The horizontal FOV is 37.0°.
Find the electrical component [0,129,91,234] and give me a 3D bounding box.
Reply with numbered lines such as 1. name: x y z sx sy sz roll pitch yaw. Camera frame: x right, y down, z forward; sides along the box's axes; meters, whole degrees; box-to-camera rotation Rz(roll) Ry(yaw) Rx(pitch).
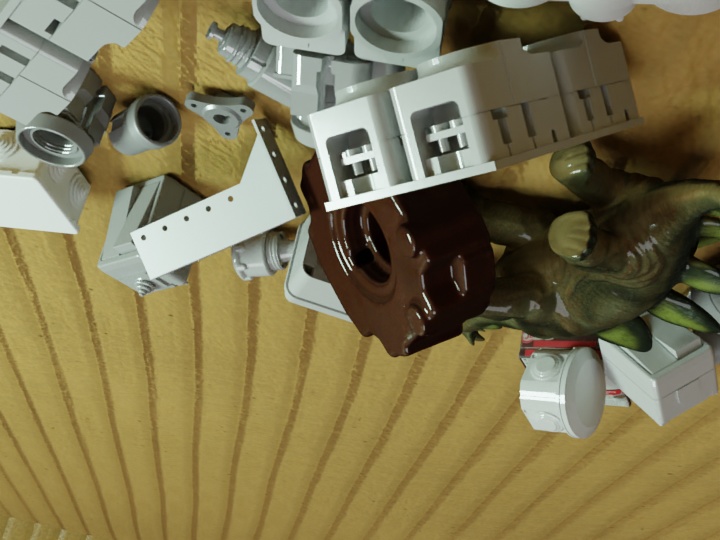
1. electrical component: -0.285 -0.076 0.904 0.100 0.048 0.099 6 153 13

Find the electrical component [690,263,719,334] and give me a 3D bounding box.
1. electrical component: 0.293 0.017 0.832 0.055 0.055 0.047 21 149 -16

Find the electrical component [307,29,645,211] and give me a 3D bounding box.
1. electrical component: 0.069 -0.088 0.605 0.105 0.060 0.186 -11 -174 38

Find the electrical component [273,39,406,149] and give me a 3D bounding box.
1. electrical component: -0.013 -0.108 0.663 0.078 0.058 0.057 12 118 14

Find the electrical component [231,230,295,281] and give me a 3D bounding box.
1. electrical component: -0.079 -0.016 0.941 0.062 0.048 0.048 -4 150 16

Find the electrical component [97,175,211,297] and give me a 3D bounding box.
1. electrical component: -0.178 -0.025 0.905 0.062 0.096 0.061 -12 145 40

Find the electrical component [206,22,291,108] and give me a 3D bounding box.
1. electrical component: -0.063 -0.137 0.696 0.078 0.040 0.040 25 151 -24

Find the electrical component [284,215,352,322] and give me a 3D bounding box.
1. electrical component: 0.000 0.000 0.899 0.113 0.078 0.057 19 150 -13

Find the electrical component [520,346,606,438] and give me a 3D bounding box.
1. electrical component: 0.182 0.107 0.955 0.051 0.080 0.080 0 152 38

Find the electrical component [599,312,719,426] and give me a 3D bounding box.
1. electrical component: 0.248 0.073 0.914 0.062 0.096 0.061 -27 125 -10

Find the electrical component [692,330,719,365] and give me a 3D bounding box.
1. electrical component: 0.322 0.060 0.920 0.065 0.044 0.044 -7 148 25

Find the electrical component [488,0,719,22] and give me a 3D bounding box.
1. electrical component: 0.128 -0.156 0.561 0.138 0.052 0.073 6 153 13

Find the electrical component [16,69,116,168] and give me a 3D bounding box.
1. electrical component: -0.219 -0.113 0.792 0.058 0.057 0.078 1 152 21

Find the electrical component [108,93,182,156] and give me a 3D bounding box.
1. electrical component: -0.162 -0.107 0.801 0.040 0.040 0.046 31 153 -33

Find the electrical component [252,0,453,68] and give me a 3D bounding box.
1. electrical component: -0.001 -0.184 0.553 0.105 0.060 0.186 10 154 5

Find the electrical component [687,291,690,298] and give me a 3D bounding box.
1. electrical component: 0.296 0.034 0.881 0.046 0.040 0.040 15 154 -16

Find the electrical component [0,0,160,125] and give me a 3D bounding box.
1. electrical component: -0.160 -0.166 0.607 0.060 0.105 0.186 27 150 -28
